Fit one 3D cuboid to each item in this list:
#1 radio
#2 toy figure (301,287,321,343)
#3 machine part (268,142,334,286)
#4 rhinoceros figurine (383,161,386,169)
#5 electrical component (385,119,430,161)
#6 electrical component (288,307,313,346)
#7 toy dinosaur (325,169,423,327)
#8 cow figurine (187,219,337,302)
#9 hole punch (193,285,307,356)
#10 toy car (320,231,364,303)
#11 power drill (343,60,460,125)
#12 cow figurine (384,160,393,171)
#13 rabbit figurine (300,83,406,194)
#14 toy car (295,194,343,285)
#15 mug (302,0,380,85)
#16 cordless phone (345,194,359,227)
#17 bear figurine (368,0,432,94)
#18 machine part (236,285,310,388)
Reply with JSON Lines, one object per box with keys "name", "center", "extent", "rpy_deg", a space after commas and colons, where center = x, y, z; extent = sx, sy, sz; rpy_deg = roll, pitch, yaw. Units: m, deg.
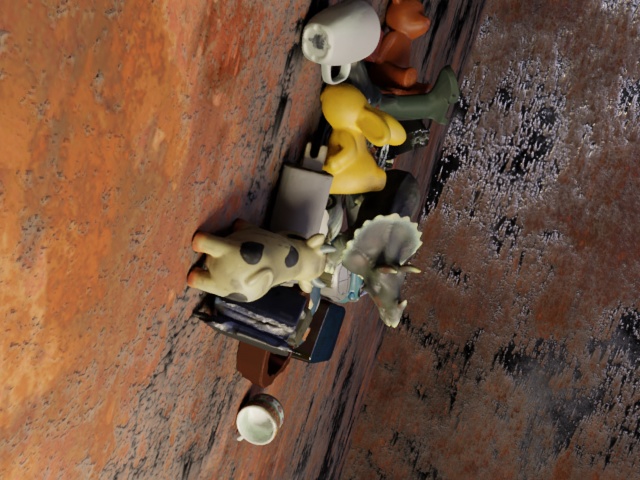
{"name": "radio", "center": [-0.009, 0.191, 1.159], "extent": [0.229, 0.073, 0.131], "rpy_deg": [44, 64, -75]}
{"name": "toy figure", "center": [-0.038, 0.142, 1.016], "extent": [0.064, 0.058, 0.154], "rpy_deg": [-36, 141, -81]}
{"name": "machine part", "center": [-0.037, -0.025, 0.801], "extent": [0.079, 0.079, 0.243], "rpy_deg": [-23, 130, -70]}
{"name": "rhinoceros figurine", "center": [0.133, -0.204, 1.203], "extent": [0.112, 0.073, 0.190], "rpy_deg": [0, 108, -73]}
{"name": "electrical component", "center": [0.142, -0.233, 1.087], "extent": [0.115, 0.134, 0.058], "rpy_deg": [-22, 151, -10]}
{"name": "electrical component", "center": [-0.036, 0.144, 0.887], "extent": [0.094, 0.021, 0.063], "rpy_deg": [79, 34, -62]}
{"name": "toy dinosaur", "center": [0.116, -0.046, 0.920], "extent": [0.192, 0.131, 0.405], "rpy_deg": [-43, -161, 48]}
{"name": "cow figurine", "center": [-0.061, 0.024, 0.674], "extent": [0.195, 0.127, 0.085], "rpy_deg": [-24, 133, -67]}
{"name": "hole punch", "center": [-0.078, 0.093, 0.699], "extent": [0.115, 0.142, 0.092], "rpy_deg": [103, 10, -78]}
{"name": "toy car", "center": [0.033, 0.066, 1.099], "extent": [0.103, 0.109, 0.161], "rpy_deg": [-39, 140, -53]}
{"name": "power drill", "center": [0.131, -0.245, 0.935], "extent": [0.232, 0.207, 0.086], "rpy_deg": [92, -19, -66]}
{"name": "cow figurine", "center": [0.135, -0.155, 1.288], "extent": [0.098, 0.068, 0.167], "rpy_deg": [-12, 118, -66]}
{"name": "rabbit figurine", "center": [0.045, -0.161, 0.845], "extent": [0.122, 0.163, 0.173], "rpy_deg": [-19, 109, -56]}
{"name": "toy car", "center": [-0.002, -0.003, 0.987], "extent": [0.073, 0.056, 0.202], "rpy_deg": [80, 32, -60]}
{"name": "mug", "center": [0.020, -0.268, 0.738], "extent": [0.107, 0.081, 0.109], "rpy_deg": [-37, 150, -46]}
{"name": "cordless phone", "center": [0.078, -0.075, 1.096], "extent": [0.184, 0.089, 0.146], "rpy_deg": [50, 31, -62]}
{"name": "bear figurine", "center": [0.172, -0.379, 1.042], "extent": [0.120, 0.132, 0.195], "rpy_deg": [17, 97, -57]}
{"name": "machine part", "center": [-0.078, 0.156, 0.905], "extent": [0.179, 0.056, 0.179], "rpy_deg": [19, 90, -74]}
